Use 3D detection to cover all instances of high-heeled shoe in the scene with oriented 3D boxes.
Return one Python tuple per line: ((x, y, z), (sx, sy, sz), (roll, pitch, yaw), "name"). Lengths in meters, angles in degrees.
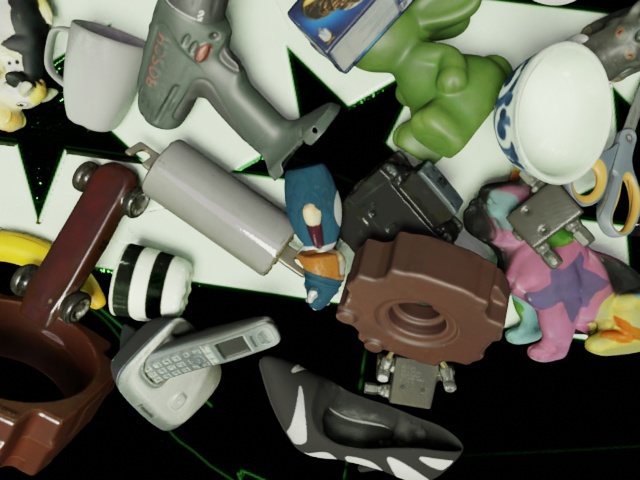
((0.050, 0.203, 0.625), (0.145, 0.086, 0.248), (-28, 116, 29), "high-heeled shoe")

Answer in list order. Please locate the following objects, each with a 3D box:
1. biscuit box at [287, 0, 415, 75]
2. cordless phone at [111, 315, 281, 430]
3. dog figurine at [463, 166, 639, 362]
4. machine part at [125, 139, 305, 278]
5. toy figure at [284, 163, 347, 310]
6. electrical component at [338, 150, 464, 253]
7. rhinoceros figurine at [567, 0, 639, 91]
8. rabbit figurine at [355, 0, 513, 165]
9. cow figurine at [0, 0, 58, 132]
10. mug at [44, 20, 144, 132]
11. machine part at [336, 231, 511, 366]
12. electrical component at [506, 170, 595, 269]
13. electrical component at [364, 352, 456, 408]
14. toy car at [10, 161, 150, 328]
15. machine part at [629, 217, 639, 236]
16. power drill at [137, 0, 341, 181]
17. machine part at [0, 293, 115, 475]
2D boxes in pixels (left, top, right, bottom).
((0.064, -0.252, 0.485), (0.202, 0.059, 0.063), (-46, 73, 11), "biscuit box")
((-0.126, 0.139, 0.618), (0.184, 0.089, 0.146), (-15, 136, 4), "cordless phone")
((0.258, 0.012, 0.576), (0.192, 0.108, 0.219), (-9, 97, 7), "dog figurine")
((-0.110, -0.036, 0.610), (0.243, 0.079, 0.079), (35, 101, -1), "machine part")
((-0.003, -0.001, 0.562), (0.058, 0.064, 0.154), (-3, 104, 30), "toy figure")
((0.084, -0.026, 0.578), (0.115, 0.058, 0.134), (46, 131, -5), "electrical component")
((0.318, -0.199, 0.531), (0.190, 0.112, 0.073), (-28, 99, 1), "rhinoceros figurine")
((0.104, -0.183, 0.544), (0.170, 0.121, 0.159), (39, 97, -4), "rabbit figurine")
((-0.339, -0.210, 0.603), (0.098, 0.068, 0.167), (-9, 100, 0), "cow figurine")
((-0.253, -0.180, 0.593), (0.109, 0.081, 0.107), (18, 110, -6), "mug")
((0.105, 0.068, 0.561), (0.179, 0.056, 0.179), (13, 142, 10), "machine part")
((0.214, -0.023, 0.517), (0.063, 0.021, 0.094), (-42, 76, 25), "electrical component")
((0.110, 0.164, 0.644), (0.102, 0.045, 0.078), (14, 100, 2), "electrical component")
((-0.274, 0.003, 0.620), (0.089, 0.053, 0.202), (24, 82, 9), "toy car")
((0.381, 0.015, 0.578), (0.084, 0.039, 0.139), (-2, 67, -1), "machine part")
((-0.081, -0.169, 0.546), (0.207, 0.086, 0.232), (35, 131, -16), "power drill")
((-0.348, 0.150, 0.597), (0.201, 0.201, 0.087), (33, 103, -2), "machine part")
